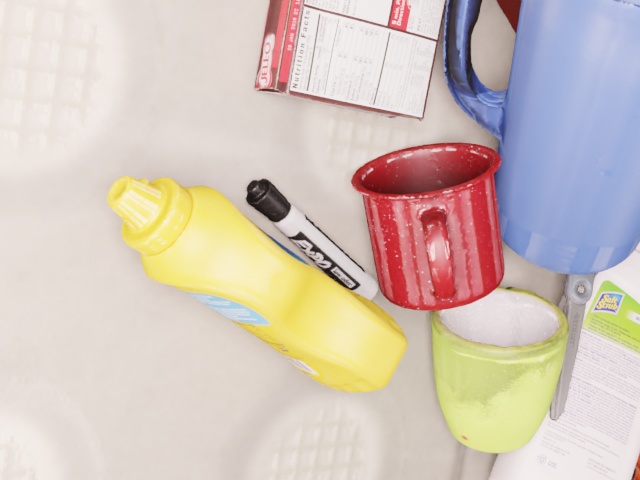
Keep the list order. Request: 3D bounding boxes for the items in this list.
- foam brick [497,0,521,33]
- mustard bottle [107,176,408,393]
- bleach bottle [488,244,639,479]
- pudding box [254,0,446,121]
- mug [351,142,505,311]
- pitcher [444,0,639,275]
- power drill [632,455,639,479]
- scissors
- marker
[{"bbox_3d":[0.162,-0.163,0.728,0.051,0.053,0.078,-52,127,-16],"label":"foam brick"},{"bbox_3d":[-0.041,0.020,0.591,0.191,0.096,0.058,36,80,-38],"label":"mustard bottle"},{"bbox_3d":[0.220,0.091,0.813,0.102,0.068,0.250,27,77,-6],"label":"bleach bottle"},{"bbox_3d":[0.020,-0.123,0.639,0.113,0.039,0.090,6,98,-37],"label":"pudding box"},{"bbox_3d":[0.072,-0.003,0.662,0.093,0.117,0.081,-10,112,3],"label":"mug"},{"bbox_3d":[0.166,-0.093,0.663,0.144,0.149,0.243,-25,145,-22],"label":"pitcher"},{"bbox_3d":[0.288,0.159,0.910,0.187,0.057,0.184,-46,122,-17],"label":"power drill"},{"bbox_3d":[0.208,0.030,0.786,0.096,0.016,0.202,0,81,-10],"label":"scissors"},{"bbox_3d":[-0.004,0.001,0.664,0.121,0.020,0.020,43,75,-36],"label":"marker"}]
